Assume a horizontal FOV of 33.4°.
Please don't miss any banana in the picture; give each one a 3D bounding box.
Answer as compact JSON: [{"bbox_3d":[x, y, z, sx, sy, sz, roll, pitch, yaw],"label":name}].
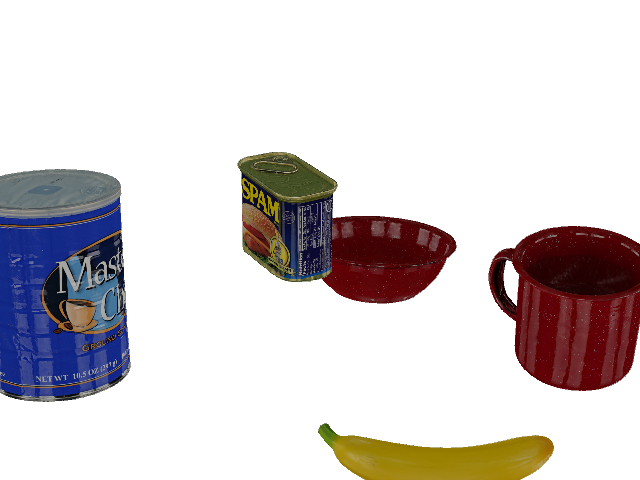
[{"bbox_3d":[0.098,0.176,0.863,0.197,0.037,0.069,6,38,-4],"label":"banana"}]

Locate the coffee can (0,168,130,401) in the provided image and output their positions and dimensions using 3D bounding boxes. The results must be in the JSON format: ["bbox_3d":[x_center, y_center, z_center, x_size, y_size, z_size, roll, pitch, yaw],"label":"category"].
[{"bbox_3d":[-0.191,0.029,0.761,0.103,0.140,0.103,0,18,0],"label":"coffee can"}]

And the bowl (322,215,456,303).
[{"bbox_3d":[0.058,0.023,1.099,0.162,0.055,0.162,2,18,-1],"label":"bowl"}]

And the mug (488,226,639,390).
[{"bbox_3d":[0.166,0.044,0.733,0.117,0.081,0.093,21,38,34],"label":"mug"}]

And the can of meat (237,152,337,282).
[{"bbox_3d":[-0.030,-0.020,0.932,0.057,0.084,0.102,-14,29,-28],"label":"can of meat"}]
